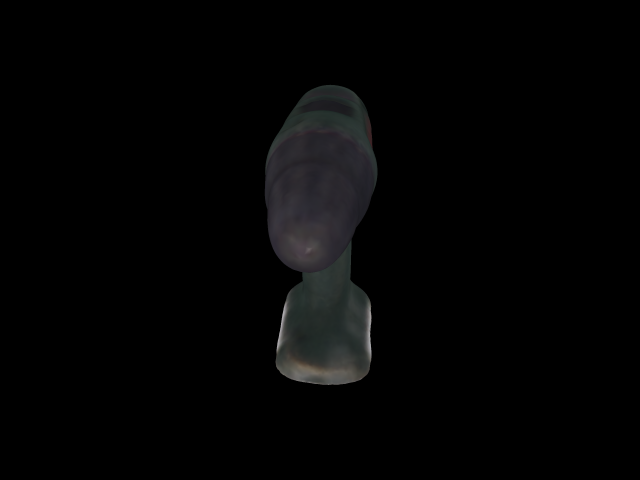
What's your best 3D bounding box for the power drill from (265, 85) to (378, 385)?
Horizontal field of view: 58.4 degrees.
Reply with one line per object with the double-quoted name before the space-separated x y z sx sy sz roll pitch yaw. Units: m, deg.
"power drill" 0.004 0.001 0.400 0.075 0.208 0.229 2 40 3
